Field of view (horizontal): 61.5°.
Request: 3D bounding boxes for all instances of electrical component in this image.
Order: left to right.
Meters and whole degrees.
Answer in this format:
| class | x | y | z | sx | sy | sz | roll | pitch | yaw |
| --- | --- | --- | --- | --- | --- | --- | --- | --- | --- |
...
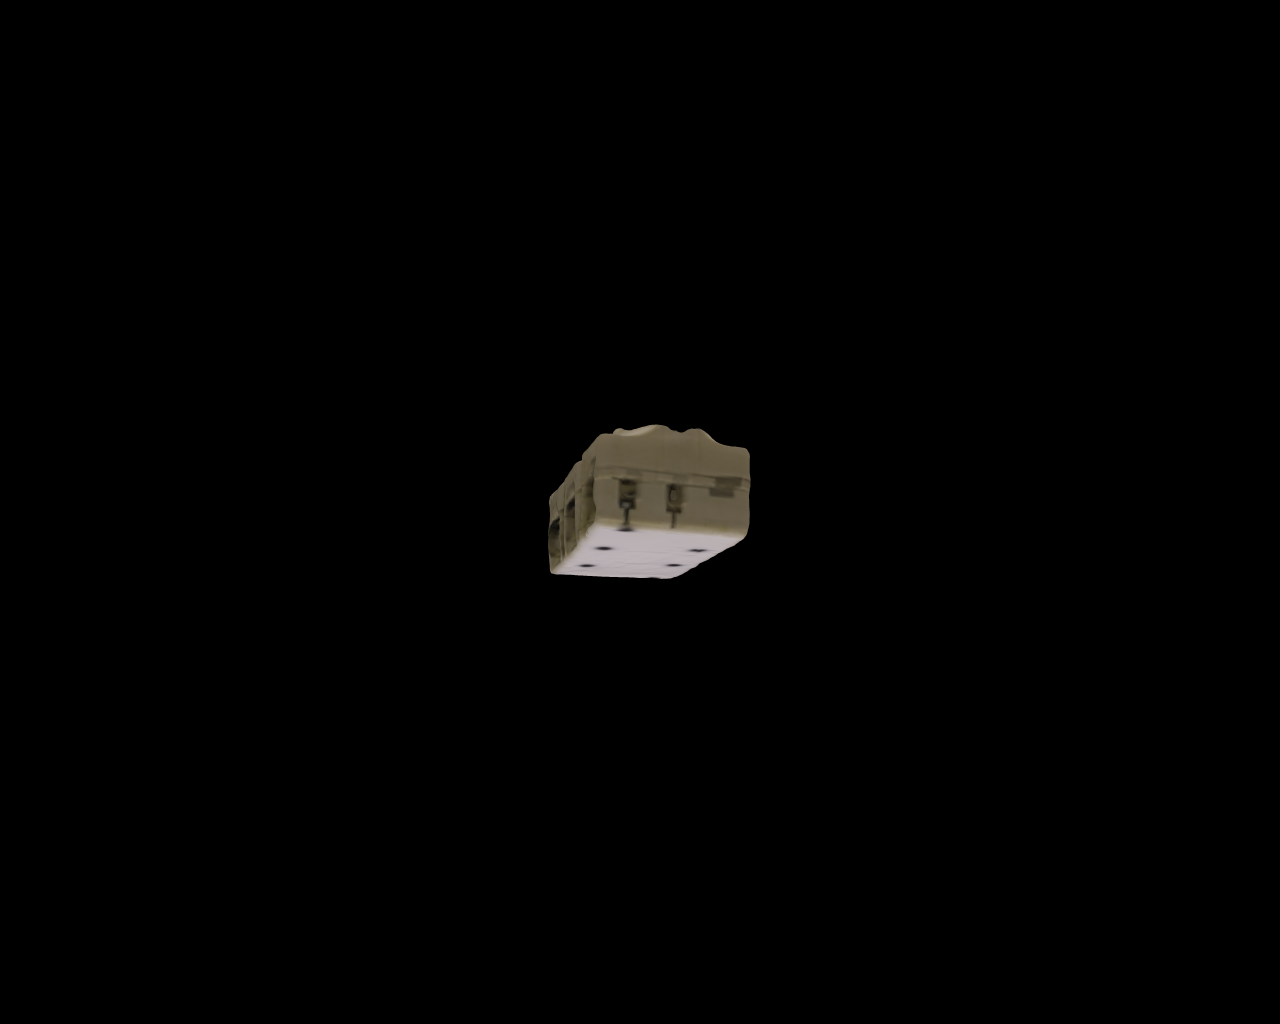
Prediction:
| class | x | y | z | sx | sy | sz | roll | pitch | yaw |
| --- | --- | --- | --- | --- | --- | --- | --- | --- | --- |
| electrical component | 0.001 | -0.003 | 0.650 | 0.089 | 0.062 | 0.150 | 4 | -14 | -15 |
